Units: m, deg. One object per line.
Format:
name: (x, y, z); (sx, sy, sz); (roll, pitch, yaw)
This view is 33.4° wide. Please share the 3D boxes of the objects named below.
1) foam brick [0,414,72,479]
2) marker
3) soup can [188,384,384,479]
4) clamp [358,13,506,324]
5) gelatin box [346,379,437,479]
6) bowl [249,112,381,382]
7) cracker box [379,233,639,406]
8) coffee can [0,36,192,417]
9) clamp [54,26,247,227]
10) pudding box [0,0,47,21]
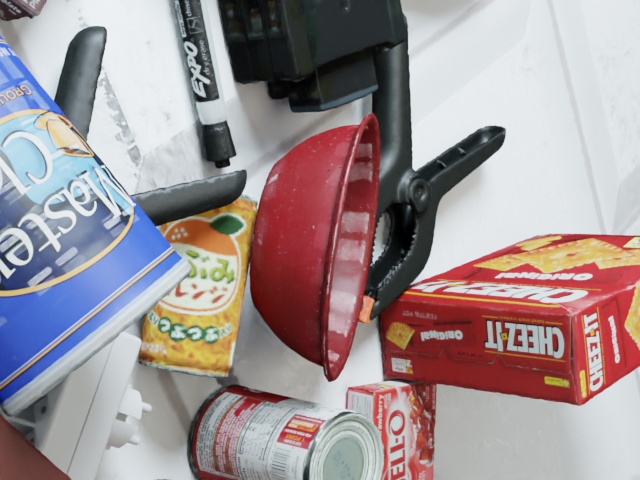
foam brick: (-0.156, 0.100, 0.454); (0.078, 0.051, 0.053); (55, 53, -30)
marker: (-0.069, -0.102, 0.632); (0.020, 0.020, 0.121); (-25, 111, -43)
soup can: (-0.021, 0.128, 0.641); (0.068, 0.102, 0.068); (-5, 96, -46)
clamp: (0.065, -0.035, 0.767); (0.164, 0.036, 0.210); (29, 75, -43)
gelatin box: (0.052, 0.148, 0.773); (0.073, 0.030, 0.089); (0, 93, -47)
bowl: (-0.004, 0.001, 0.640); (0.162, 0.055, 0.162); (9, 90, -81)
cracker box: (0.172, 0.049, 0.796); (0.213, 0.164, 0.072); (-17, 103, -45)
coffee can: (-0.139, -0.009, 0.467); (0.140, 0.103, 0.102); (51, 54, -5)
clamp: (-0.131, -0.027, 0.547); (0.171, 0.039, 0.120); (-41, 96, -25)
pudding box: (-0.157, -0.177, 0.517); (0.090, 0.039, 0.113); (36, 68, -42)
